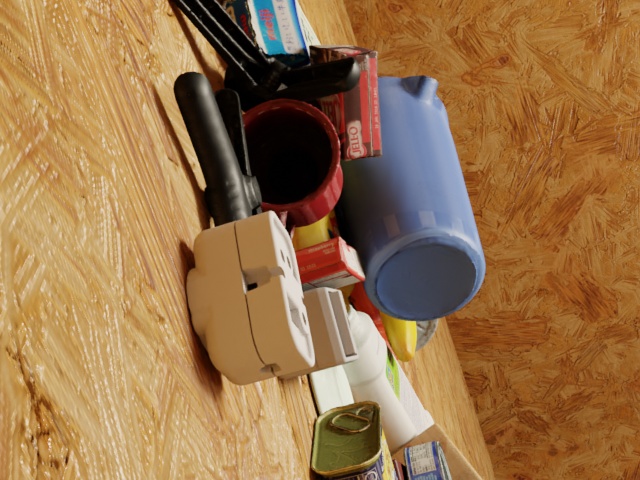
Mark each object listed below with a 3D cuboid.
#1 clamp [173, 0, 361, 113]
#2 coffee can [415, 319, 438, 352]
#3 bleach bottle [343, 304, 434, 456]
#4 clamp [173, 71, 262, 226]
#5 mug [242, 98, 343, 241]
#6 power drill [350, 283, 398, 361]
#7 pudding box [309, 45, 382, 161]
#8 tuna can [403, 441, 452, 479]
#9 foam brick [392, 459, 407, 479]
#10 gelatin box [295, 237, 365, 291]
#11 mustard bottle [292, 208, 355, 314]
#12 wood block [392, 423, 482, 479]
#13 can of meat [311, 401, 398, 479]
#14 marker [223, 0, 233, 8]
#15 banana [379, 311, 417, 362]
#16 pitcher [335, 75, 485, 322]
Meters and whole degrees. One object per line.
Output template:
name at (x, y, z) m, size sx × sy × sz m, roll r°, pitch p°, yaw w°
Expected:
clamp at (-0.033, -0.128, 0.885) m, size 0.036 × 0.165 × 0.210 m, roll -57°, pitch 162°, yaw -15°
coffee can at (0.102, 0.083, 1.387) m, size 0.140 × 0.103 × 0.103 m, roll -58°, pitch 131°, yaw -79°
bleach bottle at (0.061, 0.153, 1.128) m, size 0.102 × 0.068 × 0.250 m, roll -96°, pitch 165°, yaw -50°
clamp at (-0.061, -0.038, 0.764) m, size 0.120 × 0.039 × 0.171 m, roll -47°, pitch 125°, yaw -74°
mug at (-0.026, -0.046, 0.868) m, size 0.081 × 0.093 × 0.117 m, roll 61°, pitch 32°, yaw -74°
power drill at (0.042, 0.049, 1.218) m, size 0.184 × 0.057 × 0.187 m, roll -48°, pitch 123°, yaw -76°
pudding box at (0.021, -0.122, 0.927) m, size 0.113 × 0.039 × 0.090 m, roll -129°, pitch -145°, yaw -72°
tuna can at (0.105, 0.231, 0.988) m, size 0.086 × 0.034 × 0.086 m, roll -16°, pitch 90°, yaw -83°
foam brick at (0.056, 0.235, 0.970) m, size 0.078 × 0.053 × 0.051 m, roll 56°, pitch 19°, yaw -68°
gelatin box at (-0.007, 0.026, 0.878) m, size 0.089 × 0.073 × 0.030 m, roll 35°, pitch 38°, yaw -75°
mustard bottle at (-0.006, 0.001, 0.984) m, size 0.096 × 0.058 × 0.191 m, roll 75°, pitch 4°, yaw -60°
wood block at (0.143, 0.288, 1.049) m, size 0.090 × 0.090 × 0.206 m, roll 54°, pitch -2°, yaw -32°
can of meat at (0.033, 0.195, 0.879) m, size 0.102 × 0.057 × 0.084 m, roll -83°, pitch 157°, yaw -70°
marker at (-0.080, -0.239, 1.088) m, size 0.121 × 0.020 × 0.020 m, roll -71°, pitch 144°, yaw -75°
banana at (0.072, 0.040, 1.150) m, size 0.069 × 0.037 × 0.198 m, roll 36°, pitch 39°, yaw -67°
pitcher at (0.074, -0.032, 1.016) m, size 0.243 × 0.145 × 0.149 m, roll -99°, pitch 173°, yaw -50°
